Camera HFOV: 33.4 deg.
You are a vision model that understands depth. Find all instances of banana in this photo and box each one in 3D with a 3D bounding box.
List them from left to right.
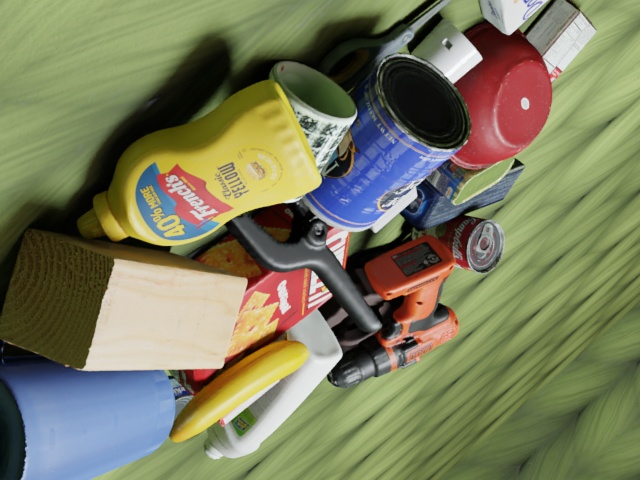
[{"bbox_3d":[-0.073,0.150,1.118,0.197,0.037,0.070,-26,147,-39],"label":"banana"}]

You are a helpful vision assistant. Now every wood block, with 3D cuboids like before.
[{"bbox_3d":[-0.157,0.054,0.891,0.205,0.091,0.090,14,92,-65],"label":"wood block"}]

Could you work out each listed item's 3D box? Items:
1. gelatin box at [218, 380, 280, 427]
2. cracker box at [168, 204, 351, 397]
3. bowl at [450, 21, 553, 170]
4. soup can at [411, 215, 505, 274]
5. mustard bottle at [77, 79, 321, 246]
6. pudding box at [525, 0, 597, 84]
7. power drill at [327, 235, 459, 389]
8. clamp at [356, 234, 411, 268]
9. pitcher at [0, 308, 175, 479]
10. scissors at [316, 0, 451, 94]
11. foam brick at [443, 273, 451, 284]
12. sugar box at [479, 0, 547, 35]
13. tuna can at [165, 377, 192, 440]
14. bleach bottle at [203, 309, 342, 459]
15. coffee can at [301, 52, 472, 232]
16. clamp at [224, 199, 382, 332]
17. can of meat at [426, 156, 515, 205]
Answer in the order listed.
[{"bbox_3d":[-0.102,0.160,1.235,0.089,0.073,0.030,-39,158,-13],"label":"gelatin box"},{"bbox_3d":[-0.067,0.053,1.107,0.213,0.072,0.164,-35,157,-22],"label":"cracker box"},{"bbox_3d":[0.195,-0.148,1.127,0.161,0.055,0.162,-16,116,-36],"label":"bowl"},{"bbox_3d":[0.173,0.000,1.347,0.068,0.102,0.068,-10,107,-37],"label":"soup can"},{"bbox_3d":[-0.102,-0.047,0.838,0.191,0.058,0.096,-23,130,5],"label":"mustard bottle"},{"bbox_3d":[0.263,-0.221,1.237,0.113,0.039,0.089,-52,156,13],"label":"pudding box"},{"bbox_3d":[0.089,0.090,1.277,0.184,0.057,0.188,-25,145,-20],"label":"power drill"},{"bbox_3d":[0.106,0.023,1.404,0.171,0.039,0.120,-36,160,-17],"label":"clamp"},{"bbox_3d":[-0.232,0.149,0.940,0.149,0.145,0.242,-39,165,20],"label":"pitcher"},{"bbox_3d":[0.065,-0.190,0.976,0.202,0.016,0.096,-46,158,3],"label":"scissors"},{"bbox_3d":[0.136,0.059,1.497,0.051,0.053,0.078,-15,143,-51],"label":"foam brick"},{"bbox_3d":[0.232,-0.288,1.049,0.176,0.048,0.093,-45,159,0],"label":"sugar box"},{"bbox_3d":[-0.183,0.196,1.212,0.086,0.034,0.086,-36,157,-19],"label":"tuna can"},{"bbox_3d":[-0.077,0.185,1.320,0.067,0.103,0.251,-5,143,-47],"label":"bleach bottle"},{"bbox_3d":[0.053,-0.085,0.960,0.102,0.103,0.141,-21,165,-44],"label":"coffee can"},{"bbox_3d":[-0.007,0.001,1.025,0.209,0.036,0.164,8,85,-31],"label":"clamp"},{"bbox_3d":[0.161,-0.096,1.219,0.101,0.084,0.057,-30,155,-31],"label":"can of meat"}]
